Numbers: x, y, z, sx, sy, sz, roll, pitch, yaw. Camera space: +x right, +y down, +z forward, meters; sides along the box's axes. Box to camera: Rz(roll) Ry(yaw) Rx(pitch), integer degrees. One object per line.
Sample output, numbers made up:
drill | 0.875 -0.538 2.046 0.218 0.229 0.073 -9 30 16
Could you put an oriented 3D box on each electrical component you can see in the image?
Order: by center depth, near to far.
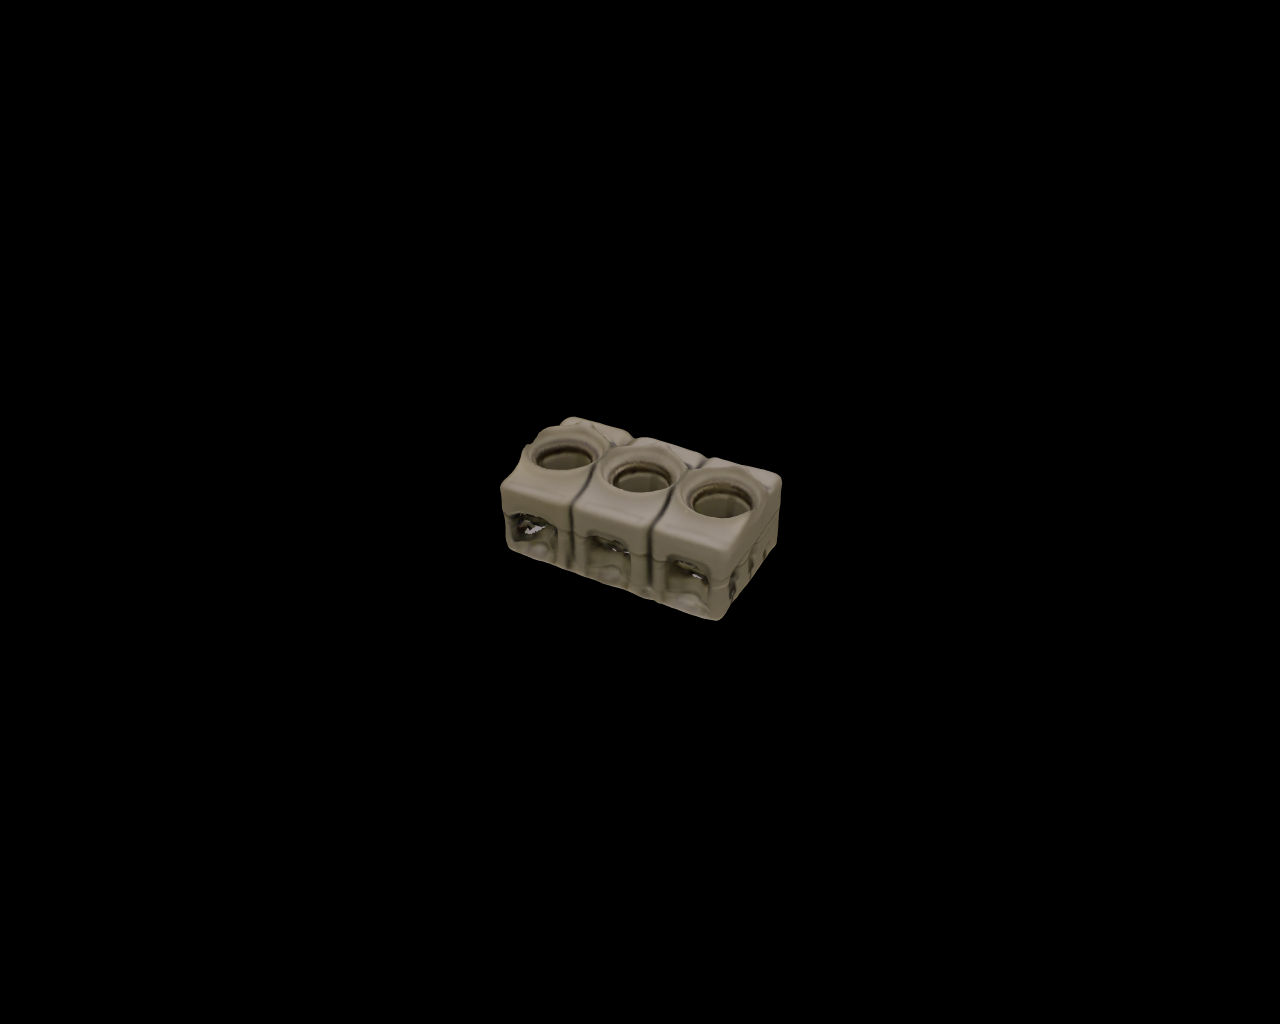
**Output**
electrical component | 0.001 -0.003 0.650 0.150 0.061 0.090 17 40 22
